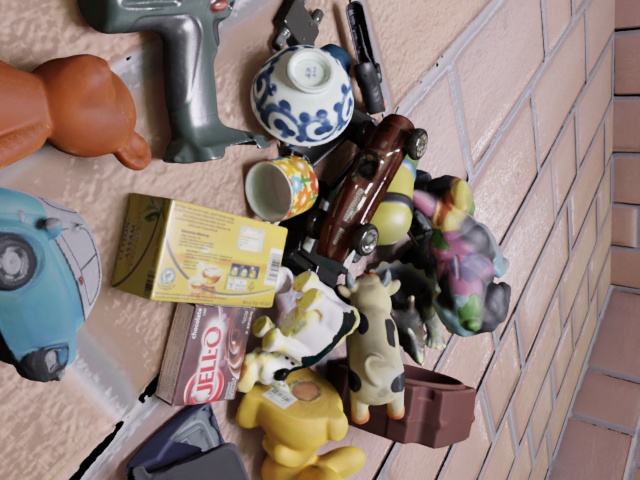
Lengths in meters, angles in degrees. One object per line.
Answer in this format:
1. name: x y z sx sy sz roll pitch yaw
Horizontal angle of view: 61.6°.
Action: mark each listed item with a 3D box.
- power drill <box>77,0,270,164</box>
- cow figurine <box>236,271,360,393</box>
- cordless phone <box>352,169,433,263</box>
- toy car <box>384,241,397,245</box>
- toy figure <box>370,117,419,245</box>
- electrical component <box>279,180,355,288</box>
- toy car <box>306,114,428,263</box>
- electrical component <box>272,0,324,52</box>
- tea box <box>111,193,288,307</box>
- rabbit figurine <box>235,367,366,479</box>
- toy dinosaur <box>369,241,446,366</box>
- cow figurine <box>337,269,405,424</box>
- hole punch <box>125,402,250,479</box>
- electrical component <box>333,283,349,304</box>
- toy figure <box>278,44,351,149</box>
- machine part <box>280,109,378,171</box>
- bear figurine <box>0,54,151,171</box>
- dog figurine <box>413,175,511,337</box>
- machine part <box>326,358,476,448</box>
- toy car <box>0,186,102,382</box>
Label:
1. power drill: -0.104 -0.186 0.527 0.232 0.086 0.207 -29 124 -45
2. cow figurine: -0.033 0.129 0.660 0.098 0.068 0.167 39 97 -29
3. cordless phone: 0.116 -0.020 0.875 0.184 0.089 0.146 -54 135 -15
4. toy car: 0.099 -0.089 0.797 0.056 0.074 0.201 45 51 -60
5. toy figure: 0.090 -0.080 0.716 0.082 0.089 0.180 44 57 -41
6. electrical component: -0.001 -0.002 0.724 0.134 0.058 0.115 42 66 -49
7. toy car: 0.054 -0.068 0.648 0.202 0.089 0.053 -59 146 -14
8. electrical component: -0.027 -0.260 0.659 0.063 0.021 0.094 46 61 -48
9. tea box: -0.119 0.016 0.562 0.169 0.068 0.098 17 84 -52
10. rabbit figurine: -0.023 0.265 0.703 0.122 0.163 0.173 -32 141 -60
11. toy dinosaur: 0.190 0.068 0.955 0.405 0.131 0.191 -48 134 -44
12. cow figurine: 0.067 0.125 0.713 0.195 0.086 0.127 -90 177 -50
13. hole punch: -0.143 0.254 0.587 0.116 0.092 0.142 -20 121 -17
14. electrical component: 0.017 0.111 0.791 0.102 0.045 0.078 -37 97 -46
15. toy figure: -0.012 -0.174 0.669 0.154 0.064 0.058 -60 -179 -19
16. machine part: 0.010 -0.135 0.704 0.139 0.084 0.039 -42 162 -25
17. bear figurine: -0.204 -0.104 0.373 0.196 0.132 0.120 -14 76 -44
18. dog figurine: 0.199 0.013 0.782 0.219 0.109 0.191 55 37 -37
19. machine part: 0.121 0.239 0.822 0.201 0.201 0.087 15 84 -53
20. toy car: -0.217 0.022 0.402 0.103 0.109 0.161 -45 135 -44
